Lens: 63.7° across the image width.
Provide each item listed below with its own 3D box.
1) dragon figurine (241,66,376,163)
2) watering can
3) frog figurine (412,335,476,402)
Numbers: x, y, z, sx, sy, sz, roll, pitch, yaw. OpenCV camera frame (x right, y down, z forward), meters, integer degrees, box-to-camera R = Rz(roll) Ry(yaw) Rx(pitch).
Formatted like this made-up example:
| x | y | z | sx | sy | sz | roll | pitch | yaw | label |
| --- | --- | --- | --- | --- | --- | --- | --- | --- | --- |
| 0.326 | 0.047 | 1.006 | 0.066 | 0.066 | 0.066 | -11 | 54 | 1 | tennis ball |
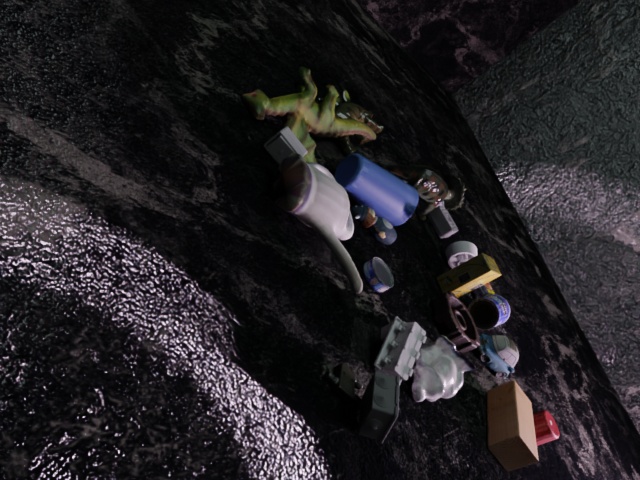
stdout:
| x | y | z | sx | sy | sz | roll | pitch | yaw | label |
| --- | --- | --- | --- | --- | --- | --- | --- | --- | --- |
| -0.018 | -0.291 | 1.355 | 0.407 | 0.121 | 0.247 | 29 | 67 | -27 | dragon figurine |
| 0.003 | -0.058 | 1.146 | 0.222 | 0.102 | 0.356 | 29 | 36 | -38 | watering can |
| 0.259 | 0.313 | 1.182 | 0.162 | 0.122 | 0.136 | -42 | 109 | -27 | frog figurine |
